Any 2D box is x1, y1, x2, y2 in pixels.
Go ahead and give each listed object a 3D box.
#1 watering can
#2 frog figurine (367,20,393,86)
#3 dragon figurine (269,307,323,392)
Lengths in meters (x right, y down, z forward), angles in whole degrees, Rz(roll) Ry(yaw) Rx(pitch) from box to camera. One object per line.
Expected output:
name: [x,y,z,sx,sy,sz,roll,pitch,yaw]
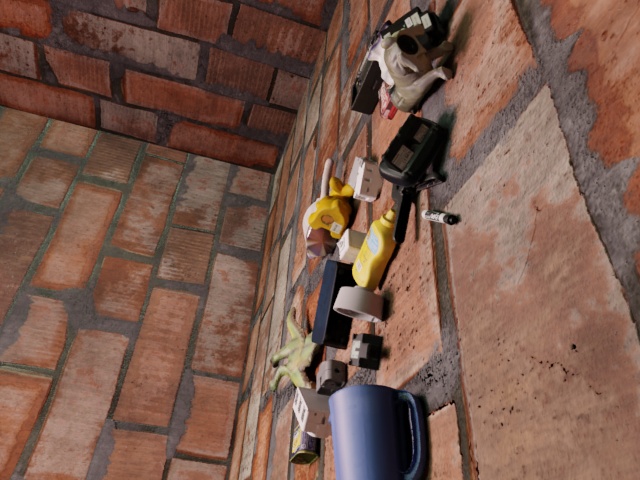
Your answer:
watering can: [0.005,-0.086,1.709,0.228,0.104,0.343,-110,30,-69]
frog figurine: [0.207,-0.452,1.293,0.135,0.123,0.161,-45,68,29]
dragon figurine: [-0.047,0.334,1.603,0.238,0.121,0.421,-43,33,38]
